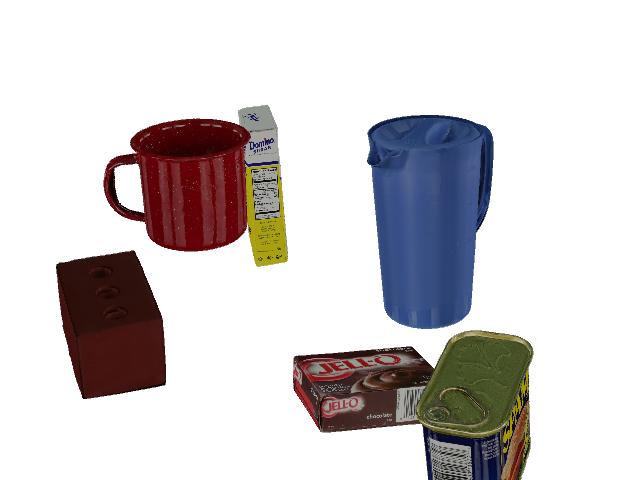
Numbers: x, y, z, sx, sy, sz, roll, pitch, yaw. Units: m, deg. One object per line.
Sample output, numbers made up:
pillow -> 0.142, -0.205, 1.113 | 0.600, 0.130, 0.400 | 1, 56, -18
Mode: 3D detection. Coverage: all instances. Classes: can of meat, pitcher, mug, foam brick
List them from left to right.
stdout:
foam brick -> -0.131, 0.051, 0.662 | 0.053, 0.051, 0.078 | -10, 35, -19
mug -> -0.112, -0.042, 0.841 | 0.117, 0.081, 0.093 | -4, 25, -5
pitcher -> 0.135, -0.025, 1.284 | 0.149, 0.243, 0.145 | -1, 24, 6
can of meat -> 0.102, 0.122, 0.686 | 0.057, 0.084, 0.102 | 6, 32, 22

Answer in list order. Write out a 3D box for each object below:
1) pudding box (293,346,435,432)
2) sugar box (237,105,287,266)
pudding box -> 0.041, 0.124, 0.900 | 0.113, 0.039, 0.090 | -1, 16, -16
sugar box -> -0.071, -0.067, 1.302 | 0.048, 0.176, 0.093 | -9, 25, -6
